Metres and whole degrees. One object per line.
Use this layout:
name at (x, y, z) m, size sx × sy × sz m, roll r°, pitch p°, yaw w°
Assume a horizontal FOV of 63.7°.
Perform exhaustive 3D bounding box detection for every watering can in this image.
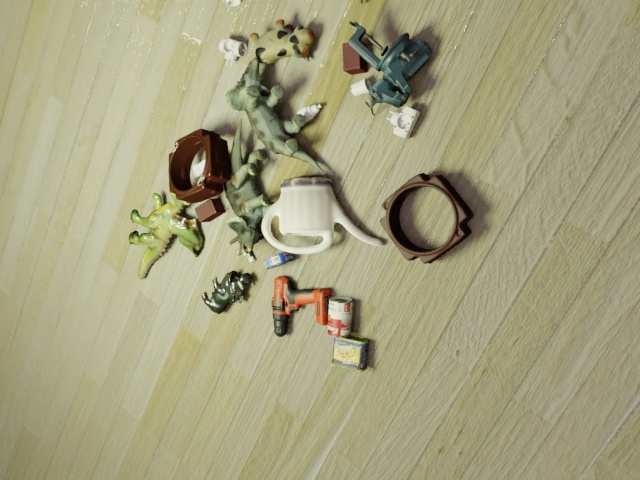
watering can at (0.004, -0.073, 1.456) m, size 0.347 × 0.103 × 0.225 m, roll -1°, pitch 85°, yaw 9°

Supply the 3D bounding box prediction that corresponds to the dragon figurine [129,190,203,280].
dragon figurine at (-0.507, -0.009, 1.734) m, size 0.244 × 0.124 × 0.402 m, roll 20°, pitch 117°, yaw 19°

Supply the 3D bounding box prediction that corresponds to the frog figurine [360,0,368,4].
frog figurine at (0.080, -0.725, 1.377) m, size 0.160 × 0.125 × 0.134 m, roll 37°, pitch 129°, yaw 9°
